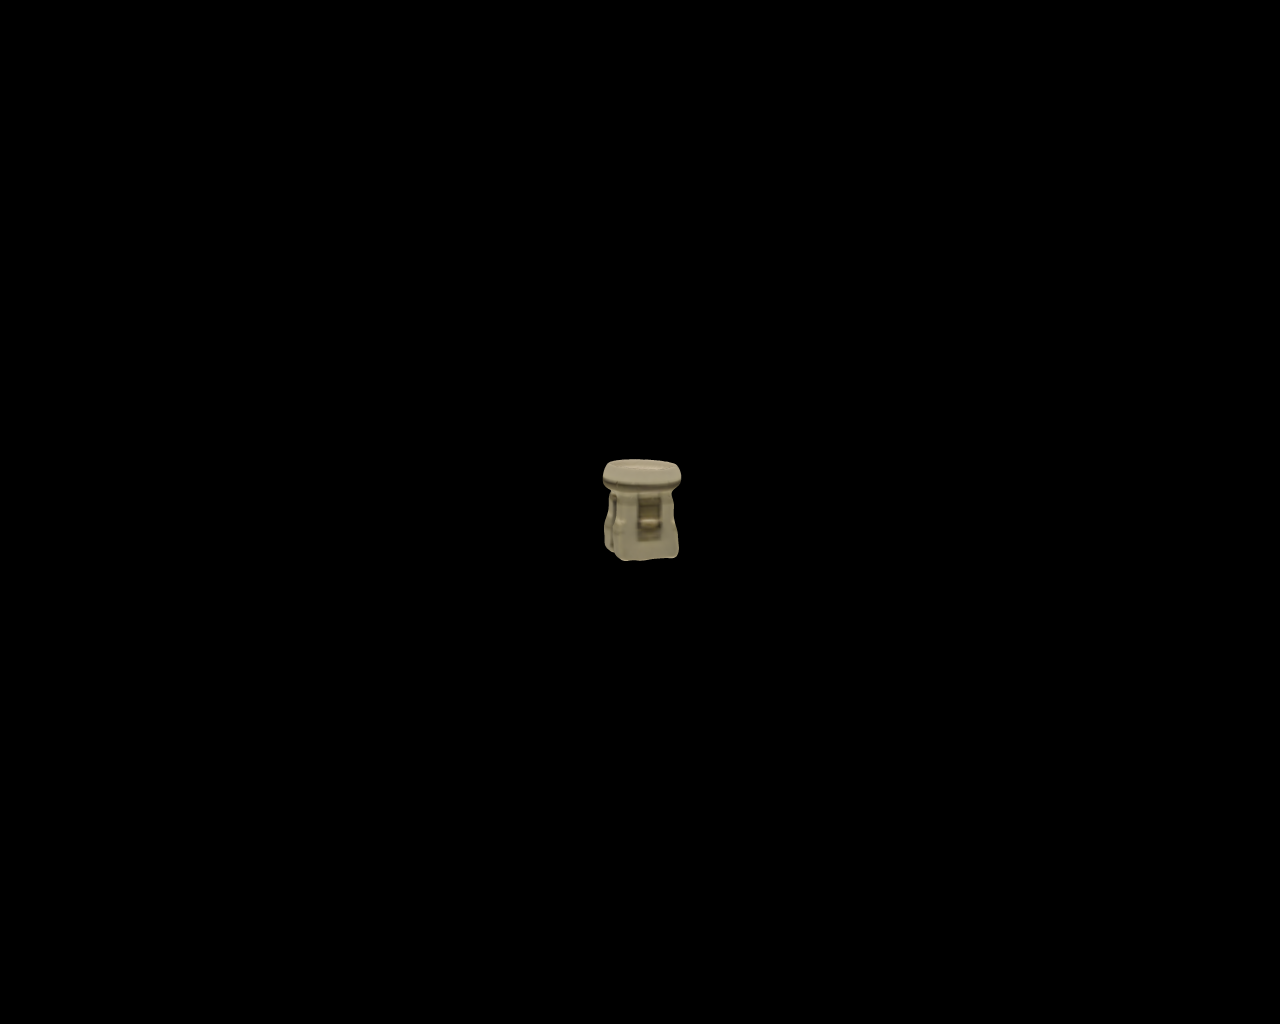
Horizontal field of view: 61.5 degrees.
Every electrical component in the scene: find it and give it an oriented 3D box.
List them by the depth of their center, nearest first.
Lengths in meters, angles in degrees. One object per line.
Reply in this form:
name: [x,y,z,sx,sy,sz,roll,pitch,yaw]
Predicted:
electrical component: [0.001,-0.003,0.650,0.048,0.055,0.066,-3,10,-15]
